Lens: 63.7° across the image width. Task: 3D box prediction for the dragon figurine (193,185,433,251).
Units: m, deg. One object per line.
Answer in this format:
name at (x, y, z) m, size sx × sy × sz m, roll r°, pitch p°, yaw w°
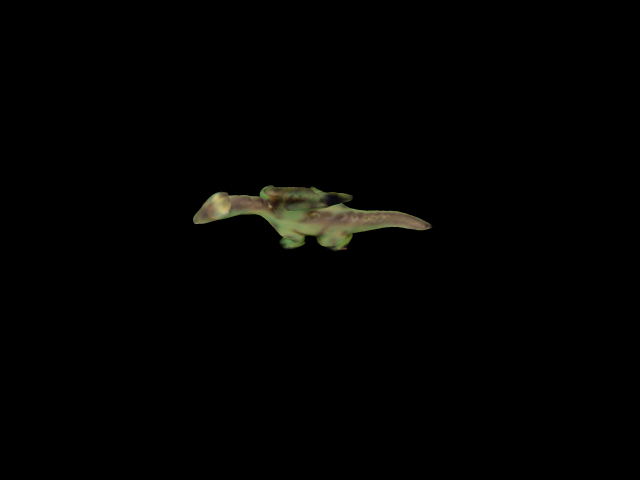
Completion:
dragon figurine at (0.003, -0.043, 0.850) m, size 0.410 × 0.122 × 0.242 m, roll 0°, pitch -2°, yaw 0°
